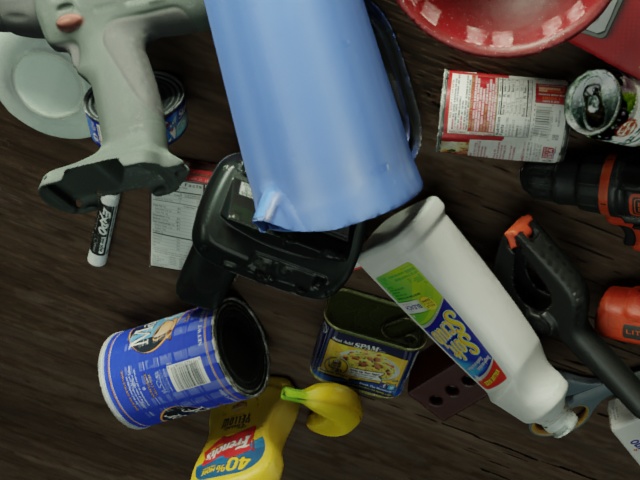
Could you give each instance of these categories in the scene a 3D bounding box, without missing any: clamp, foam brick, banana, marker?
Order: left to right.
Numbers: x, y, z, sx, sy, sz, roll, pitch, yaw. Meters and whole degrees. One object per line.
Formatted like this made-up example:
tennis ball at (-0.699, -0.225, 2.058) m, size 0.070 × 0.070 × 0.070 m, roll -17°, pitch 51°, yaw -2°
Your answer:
marker at (-0.205, -0.024, 1.023) m, size 0.020 × 0.020 × 0.121 m, roll 19°, pitch 129°, yaw -3°
banana at (0.010, 0.169, 1.067) m, size 0.070 × 0.037 × 0.198 m, roll 13°, pitch 162°, yaw 12°
foam brick at (0.132, 0.132, 1.054) m, size 0.053 × 0.051 × 0.078 m, roll 39°, pitch 125°, yaw -18°
clamp at (0.216, 0.072, 0.956) m, size 0.165 × 0.036 × 0.210 m, roll 17°, pitch 138°, yaw 43°

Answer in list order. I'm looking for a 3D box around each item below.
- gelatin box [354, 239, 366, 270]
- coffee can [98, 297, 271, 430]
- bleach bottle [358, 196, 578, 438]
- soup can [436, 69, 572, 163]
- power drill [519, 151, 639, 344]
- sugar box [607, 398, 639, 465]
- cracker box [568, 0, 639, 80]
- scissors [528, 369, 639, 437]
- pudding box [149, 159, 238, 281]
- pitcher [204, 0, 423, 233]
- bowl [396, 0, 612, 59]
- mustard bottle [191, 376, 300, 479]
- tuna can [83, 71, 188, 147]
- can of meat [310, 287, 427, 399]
gelatin box at (-0.006, 0.001, 0.995) m, size 0.089 × 0.030 × 0.073 m, roll -19°, pitch 120°, yaw 23°
coffee can at (-0.135, 0.124, 1.070) m, size 0.140 × 0.102 × 0.102 m, roll -19°, pitch 121°, yaw 24°
bleach bottle at (0.146, 0.079, 0.957) m, size 0.251 × 0.068 × 0.103 m, roll 47°, pitch 151°, yaw -8°
soup can at (0.147, -0.100, 0.861) m, size 0.102 × 0.068 × 0.068 m, roll 6°, pitch 128°, yaw 7°
power drill at (0.267, 0.007, 0.912) m, size 0.185 × 0.057 × 0.187 m, roll 10°, pitch 137°, yaw 30°
sugar box at (0.377, 0.162, 1.025) m, size 0.176 × 0.048 × 0.093 m, roll -26°, pitch 123°, yaw 26°
cracker box at (0.201, -0.228, 0.751) m, size 0.213 × 0.072 × 0.164 m, roll 26°, pitch 127°, yaw -8°
scissors at (0.273, 0.133, 1.049) m, size 0.096 × 0.016 × 0.202 m, roll 37°, pitch 125°, yaw -17°
pudding box at (-0.113, -0.020, 0.996) m, size 0.090 × 0.039 × 0.113 m, roll 10°, pitch 127°, yaw 3°
pitcher at (-0.007, -0.136, 0.809) m, size 0.145 × 0.149 × 0.243 m, roll -14°, pitch 105°, yaw 5°
bowl at (0.122, -0.204, 0.704) m, size 0.162 × 0.055 × 0.162 m, roll 6°, pitch 127°, yaw 8°
mustard bottle at (-0.081, 0.225, 1.079) m, size 0.096 × 0.191 × 0.058 m, roll -15°, pitch 123°, yaw 22°
tuna can at (-0.155, -0.108, 0.905) m, size 0.086 × 0.086 × 0.034 m, roll 3°, pitch 131°, yaw 9°
can of meat at (0.046, 0.104, 1.047) m, size 0.102 × 0.057 × 0.084 m, roll 16°, pitch 131°, yaw 0°
